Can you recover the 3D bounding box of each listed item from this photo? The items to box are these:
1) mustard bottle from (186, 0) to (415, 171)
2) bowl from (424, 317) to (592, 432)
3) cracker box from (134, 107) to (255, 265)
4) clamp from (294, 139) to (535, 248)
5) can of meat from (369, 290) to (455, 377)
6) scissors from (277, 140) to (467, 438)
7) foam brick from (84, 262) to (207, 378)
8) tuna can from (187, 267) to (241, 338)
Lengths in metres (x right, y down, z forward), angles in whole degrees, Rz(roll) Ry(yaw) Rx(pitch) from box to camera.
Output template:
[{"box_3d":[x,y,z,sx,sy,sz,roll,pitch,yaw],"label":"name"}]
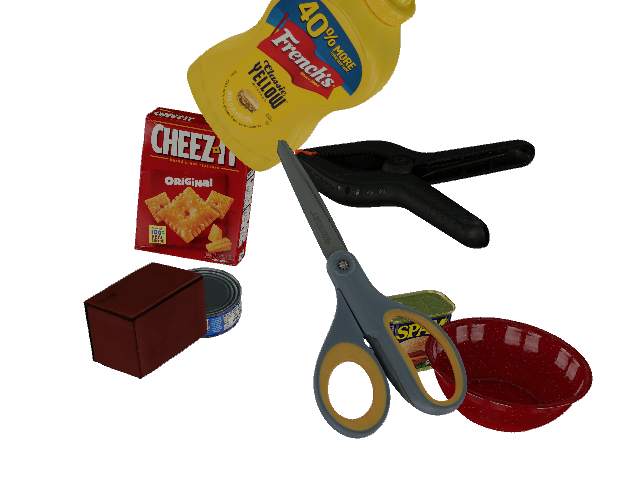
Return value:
[{"box_3d":[-0.003,-0.131,0.737,0.192,0.096,0.058,-32,4,36],"label":"mustard bottle"},{"box_3d":[0.178,0.138,1.039,0.162,0.055,0.162,5,26,-3],"label":"bowl"},{"box_3d":[-0.187,-0.079,1.610,0.164,0.214,0.072,10,20,6],"label":"cracker box"},{"box_3d":[0.080,-0.059,0.944,0.210,0.036,0.164,14,35,27],"label":"clamp"},{"box_3d":[0.110,0.115,1.315,0.101,0.084,0.057,-8,29,-25],"label":"can of meat"},{"box_3d":[0.003,0.033,0.639,0.096,0.202,0.016,-37,-19,-15],"label":"scissors"},{"box_3d":[-0.130,0.058,0.802,0.053,0.051,0.078,14,30,33],"label":"foam brick"},{"box_3d":[-0.130,0.069,1.177,0.086,0.034,0.086,1,36,-1],"label":"tuna can"}]
